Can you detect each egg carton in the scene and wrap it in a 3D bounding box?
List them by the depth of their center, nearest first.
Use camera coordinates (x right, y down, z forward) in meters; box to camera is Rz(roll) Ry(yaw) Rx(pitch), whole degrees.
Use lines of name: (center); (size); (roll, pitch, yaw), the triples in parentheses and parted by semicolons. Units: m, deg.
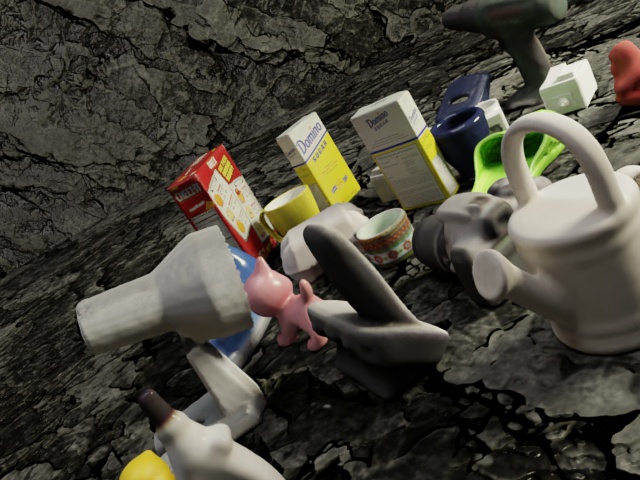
egg carton: (0.008, 0.003, 0.886); (0.150, 0.069, 0.107); (-30, 20, 3)

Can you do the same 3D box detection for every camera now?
camera: (0.173, -0.013, 0.637); (0.143, 0.101, 0.136); (-40, 21, -22)

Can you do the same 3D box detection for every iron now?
iron: (-0.152, 0.086, 0.815); (0.118, 0.142, 0.258); (-25, 21, 17)

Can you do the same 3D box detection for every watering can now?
watering can: (0.198, -0.008, 0.450); (0.100, 0.194, 0.173); (-7, 31, 49)

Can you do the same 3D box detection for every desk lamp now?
desk lamp: (-0.144, 0.117, 0.624); (0.203, 0.214, 0.117); (-35, 20, -11)

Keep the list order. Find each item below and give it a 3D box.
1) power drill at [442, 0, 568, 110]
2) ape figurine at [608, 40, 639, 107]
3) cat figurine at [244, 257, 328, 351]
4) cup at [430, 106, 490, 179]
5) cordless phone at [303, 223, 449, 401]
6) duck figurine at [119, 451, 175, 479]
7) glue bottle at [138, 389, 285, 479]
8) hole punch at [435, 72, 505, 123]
power drill: (0.341, -0.345, 1.022); (0.076, 0.209, 0.228); (-43, 23, -28)
ape figurine: (0.432, -0.234, 0.797); (0.078, 0.092, 0.076); (-39, 21, -20)
cat figurine: (-0.047, 0.075, 0.724); (0.127, 0.118, 0.067); (-8, 30, 48)
cup: (0.229, -0.150, 0.891); (0.091, 0.095, 0.118); (-17, 25, 35)
cordless phone: (0.030, 0.052, 0.566); (0.094, 0.185, 0.147); (-40, 22, -22)
duck figurine: (-0.147, 0.235, 0.536); (0.077, 0.086, 0.105); (-18, 24, 32)
glue bottle: (-0.085, 0.180, 0.446); (0.078, 0.173, 0.037); (-33, 20, -4)
hole punch: (0.273, -0.249, 1.068); (0.101, 0.091, 0.108); (-42, 23, -28)
